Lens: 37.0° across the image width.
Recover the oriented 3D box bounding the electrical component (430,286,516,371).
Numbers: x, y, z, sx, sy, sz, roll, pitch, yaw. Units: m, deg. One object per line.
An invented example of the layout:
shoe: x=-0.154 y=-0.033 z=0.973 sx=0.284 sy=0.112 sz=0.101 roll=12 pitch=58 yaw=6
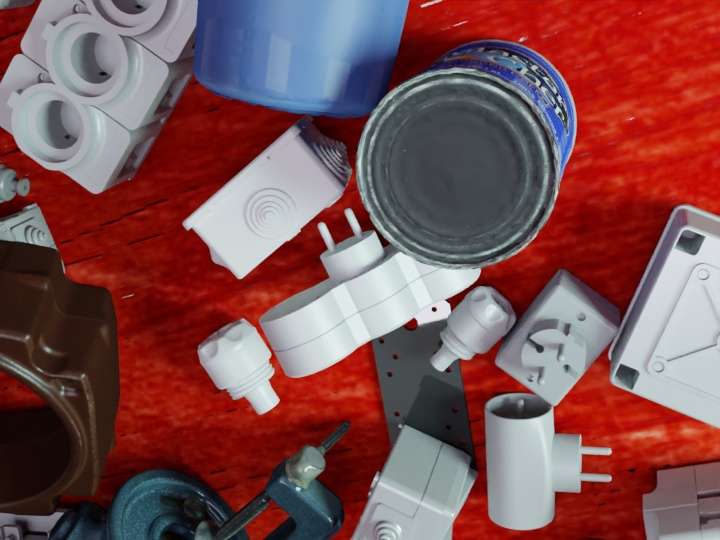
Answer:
electrical component: x=0.068 y=0.040 z=0.682 sx=0.035 sy=0.035 sz=0.061 roll=42 pitch=113 yaw=-1

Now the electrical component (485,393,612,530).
electrical component: x=0.121 y=0.123 z=0.689 sx=0.079 sy=0.044 sz=0.077 roll=0 pitch=107 yaw=14

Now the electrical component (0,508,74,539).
electrical component: x=-0.258 y=0.220 z=0.809 sx=0.121 sy=0.063 sz=0.078 roll=1 pitch=107 yaw=15

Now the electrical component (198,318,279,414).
electrical component: x=-0.078 y=0.067 z=0.725 sx=0.043 sy=0.043 sz=0.062 roll=-29 pitch=99 yaw=21

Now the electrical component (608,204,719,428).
electrical component: x=0.216 y=0.033 z=0.630 sx=0.109 sy=0.056 sz=0.108 roll=22 pitch=111 yaw=7

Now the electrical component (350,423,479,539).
electrical component: x=0.034 y=0.153 z=0.688 sx=0.061 sy=0.096 sz=0.061 roll=24 pitch=111 yaw=6

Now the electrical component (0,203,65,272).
electrical component: x=-0.251 y=-0.002 z=0.738 sx=0.096 sy=0.061 sz=0.061 roll=-16 pitch=102 yaw=19

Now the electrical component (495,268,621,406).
electrical component: x=0.118 y=0.047 z=0.649 sx=0.047 sy=0.076 sz=0.065 roll=36 pitch=112 yaw=2

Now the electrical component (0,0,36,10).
electrical component: x=-0.253 y=-0.204 z=0.676 sx=0.095 sy=0.059 sz=0.053 roll=28 pitch=112 yaw=5

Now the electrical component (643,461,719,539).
electrical component: x=0.223 y=0.206 z=0.665 sx=0.062 sy=0.089 sz=0.150 roll=-12 pitch=103 yaw=18

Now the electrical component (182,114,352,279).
electrical component: x=-0.052 y=-0.045 z=0.652 sx=0.100 sy=0.099 sz=0.048 roll=-40 pitch=98 yaw=11

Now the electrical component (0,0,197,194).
electrical component: x=-0.156 y=-0.134 z=0.671 sx=0.089 sy=0.061 sz=0.150 roll=36 pitch=112 yaw=2

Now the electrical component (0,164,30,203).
electrical component: x=-0.264 y=-0.062 z=0.734 sx=0.078 sy=0.040 sz=0.040 roll=9 pitch=109 yaw=12

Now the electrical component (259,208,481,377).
electrical component: x=0.000 y=0.000 z=0.651 sx=0.138 sy=0.052 sz=0.073 roll=-29 pitch=100 yaw=-15
